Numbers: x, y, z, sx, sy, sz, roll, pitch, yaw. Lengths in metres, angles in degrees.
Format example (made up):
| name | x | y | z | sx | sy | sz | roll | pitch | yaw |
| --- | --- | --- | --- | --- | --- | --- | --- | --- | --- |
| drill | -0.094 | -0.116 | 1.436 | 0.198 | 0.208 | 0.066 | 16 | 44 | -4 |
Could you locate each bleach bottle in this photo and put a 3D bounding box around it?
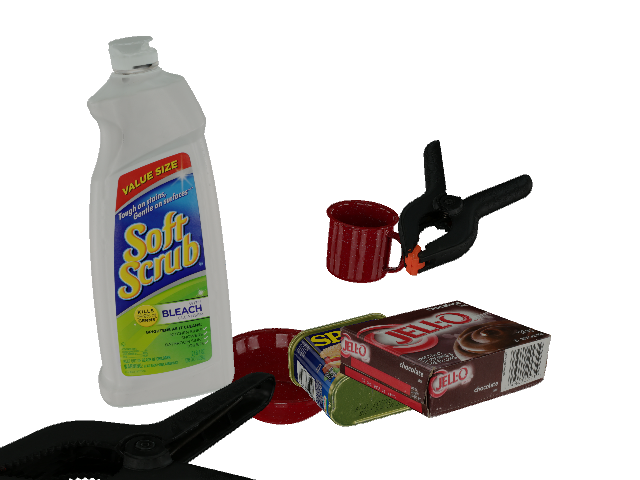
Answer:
| name | x | y | z | sx | sy | sz | roll | pitch | yaw |
| --- | --- | --- | --- | --- | --- | --- | --- | --- | --- |
| bleach bottle | -0.121 | -0.013 | 0.740 | 0.102 | 0.251 | 0.068 | -8 | 20 | -7 |

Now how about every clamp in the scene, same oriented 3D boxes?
| name | x | y | z | sx | sy | sz | roll | pitch | yaw |
| --- | --- | --- | --- | --- | --- | --- | --- | --- | --- |
| clamp | 0.124 | -0.037 | 1.088 | 0.120 | 0.039 | 0.171 | 28 | 53 | 30 |
| clamp | -0.093 | 0.121 | 0.585 | 0.209 | 0.036 | 0.165 | -1 | 20 | -15 |

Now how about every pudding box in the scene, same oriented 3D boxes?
| name | x | y | z | sx | sy | sz | roll | pitch | yaw |
| --- | --- | --- | --- | --- | --- | --- | --- | --- | --- |
| pudding box | 0.082 | 0.076 | 0.713 | 0.113 | 0.039 | 0.090 | -7 | 18 | -37 |

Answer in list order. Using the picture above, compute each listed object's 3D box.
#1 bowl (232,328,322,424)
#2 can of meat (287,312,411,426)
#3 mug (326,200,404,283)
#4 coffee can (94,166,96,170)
| name | x | y | z | sx | sy | sz | roll | pitch | yaw |
| --- | --- | --- | --- | --- | --- | --- | --- | --- | --- |
| bowl | -0.046 | 0.164 | 1.235 | 0.162 | 0.055 | 0.162 | 2 | 25 | -1 |
| can of meat | 0.035 | 0.112 | 0.921 | 0.102 | 0.057 | 0.084 | -12 | 26 | -22 |
| mug | 0.061 | 0.006 | 1.372 | 0.117 | 0.081 | 0.093 | 17 | 27 | 25 |
| coffee can | -0.168 | -0.007 | 1.065 | 0.103 | 0.140 | 0.103 | -1 | 15 | 0 |
